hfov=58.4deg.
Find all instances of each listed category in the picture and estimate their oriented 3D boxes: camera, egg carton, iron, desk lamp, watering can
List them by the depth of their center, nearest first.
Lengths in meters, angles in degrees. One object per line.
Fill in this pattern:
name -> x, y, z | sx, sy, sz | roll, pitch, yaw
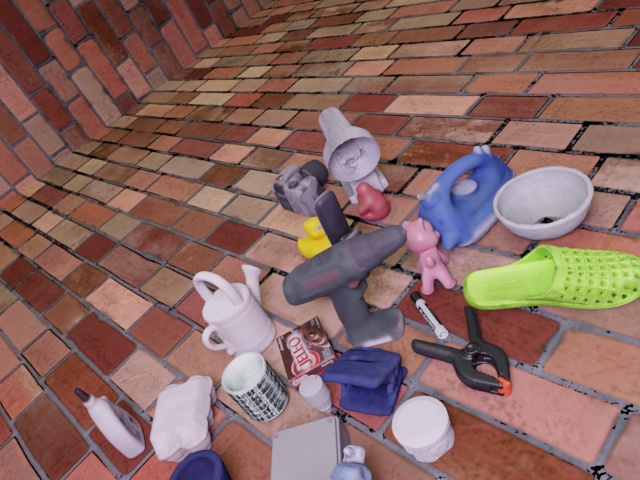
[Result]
egg carton -> -0.236, 0.311, 1.006 | 0.107, 0.070, 0.150 | -23, 35, 10
watering can -> -0.169, 0.123, 1.088 | 0.100, 0.194, 0.173 | -13, 38, 23
iron -> 0.281, -0.102, 1.097 | 0.259, 0.142, 0.118 | -44, 37, -20
desk lamp -> 0.069, -0.186, 1.295 | 0.118, 0.214, 0.203 | -28, 34, 3
camera -> -0.037, -0.143, 1.417 | 0.137, 0.101, 0.142 | -45, 37, -22

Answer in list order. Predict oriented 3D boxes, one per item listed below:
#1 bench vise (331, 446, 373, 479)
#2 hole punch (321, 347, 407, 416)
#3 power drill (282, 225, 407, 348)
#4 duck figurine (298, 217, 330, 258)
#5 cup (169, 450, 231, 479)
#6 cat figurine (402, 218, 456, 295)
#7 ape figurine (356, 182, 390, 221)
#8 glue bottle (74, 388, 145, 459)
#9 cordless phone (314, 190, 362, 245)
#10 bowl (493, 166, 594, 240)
bench vise -> -0.002, 0.332, 0.675 | 0.121, 0.220, 0.207 | -20, 35, 14
hole punch -> 0.069, 0.208, 0.899 | 0.108, 0.091, 0.101 | -2, 43, 34
power drill -> 0.064, 0.083, 0.957 | 0.229, 0.209, 0.075 | -19, 36, 16
duck figurine -> -0.007, -0.010, 1.238 | 0.104, 0.086, 0.077 | -13, 37, 22
cup -> -0.174, 0.383, 0.846 | 0.118, 0.095, 0.091 | -41, 36, -16
cat figurine -> 0.190, 0.016, 1.033 | 0.067, 0.118, 0.127 | -21, 35, 12
ape figurine -> 0.108, -0.089, 1.251 | 0.078, 0.092, 0.075 | -41, 36, -17
glue bottle -> -0.375, 0.313, 1.012 | 0.037, 0.173, 0.078 | -34, 34, -6
cordless phone -> 0.010, 0.004, 1.119 | 0.093, 0.185, 0.148 | 18, 56, 47
bowl -> 0.397, -0.052, 1.009 | 0.167, 0.075, 0.167 | -19, 35, 15
